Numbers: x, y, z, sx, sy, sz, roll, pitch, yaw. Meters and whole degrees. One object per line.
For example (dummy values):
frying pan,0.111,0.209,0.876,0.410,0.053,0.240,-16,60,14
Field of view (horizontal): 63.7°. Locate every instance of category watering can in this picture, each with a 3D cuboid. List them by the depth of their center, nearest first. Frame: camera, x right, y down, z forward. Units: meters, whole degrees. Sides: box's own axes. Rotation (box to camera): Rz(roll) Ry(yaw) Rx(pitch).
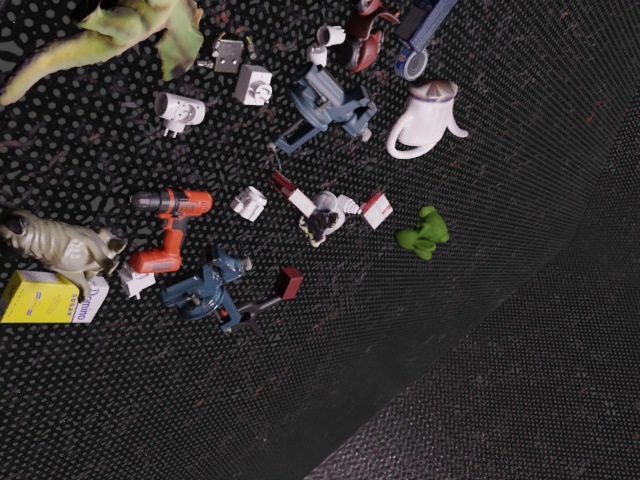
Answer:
watering can,0.313,-0.336,1.406,0.351,0.105,0.219,-21,139,-34

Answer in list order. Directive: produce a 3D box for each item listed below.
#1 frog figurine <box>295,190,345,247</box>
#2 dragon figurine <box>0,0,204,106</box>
frog figurine,0.004,-0.068,1.360,0.162,0.123,0.135,-62,168,-66
dragon figurine,-0.262,-0.317,0.776,0.410,0.124,0.240,-48,155,2
